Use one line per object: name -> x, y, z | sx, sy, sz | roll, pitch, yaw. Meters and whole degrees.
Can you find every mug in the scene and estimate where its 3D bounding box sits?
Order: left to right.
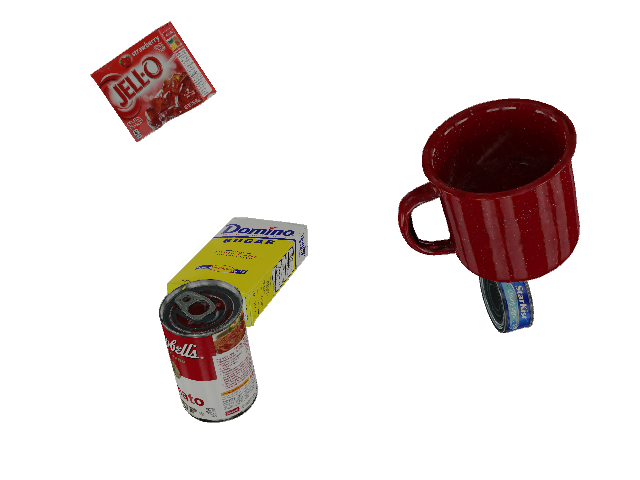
mug -> 0.105, -0.024, 0.665 | 0.117, 0.081, 0.093 | -21, 41, -1

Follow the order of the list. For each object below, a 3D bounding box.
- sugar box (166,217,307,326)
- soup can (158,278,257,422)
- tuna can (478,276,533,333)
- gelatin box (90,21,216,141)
sugar box -> -0.084, 0.029, 1.140 | 0.093, 0.048, 0.176 | 7, 29, 17
soup can -> -0.091, 0.092, 0.880 | 0.068, 0.102, 0.068 | -4, 38, 3
tuna can -> 0.209, 0.061, 1.206 | 0.033, 0.086, 0.086 | -15, 2, -6
gelatin box -> -0.148, -0.138, 0.937 | 0.089, 0.073, 0.030 | -25, 15, 31
